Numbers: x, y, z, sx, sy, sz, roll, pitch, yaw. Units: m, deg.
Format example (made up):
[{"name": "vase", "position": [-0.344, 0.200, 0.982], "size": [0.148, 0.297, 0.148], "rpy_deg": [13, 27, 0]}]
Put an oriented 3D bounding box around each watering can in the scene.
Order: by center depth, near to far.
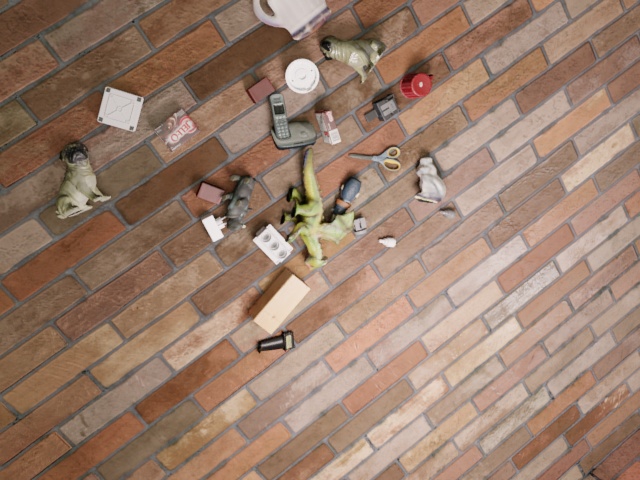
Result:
[{"name": "watering can", "position": [-0.045, -0.780, 1.615], "size": [0.349, 0.105, 0.221], "rpy_deg": [-40, 111, -6]}]

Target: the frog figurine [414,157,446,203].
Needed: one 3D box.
[{"name": "frog figurine", "position": [0.404, -0.216, 1.869], "size": [0.137, 0.123, 0.160], "rpy_deg": [15, 88, -53]}]

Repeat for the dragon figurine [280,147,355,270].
[{"name": "dragon figurine", "position": [0.005, -0.089, 1.763], "size": [0.242, 0.123, 0.407], "rpy_deg": [15, 99, -20]}]
